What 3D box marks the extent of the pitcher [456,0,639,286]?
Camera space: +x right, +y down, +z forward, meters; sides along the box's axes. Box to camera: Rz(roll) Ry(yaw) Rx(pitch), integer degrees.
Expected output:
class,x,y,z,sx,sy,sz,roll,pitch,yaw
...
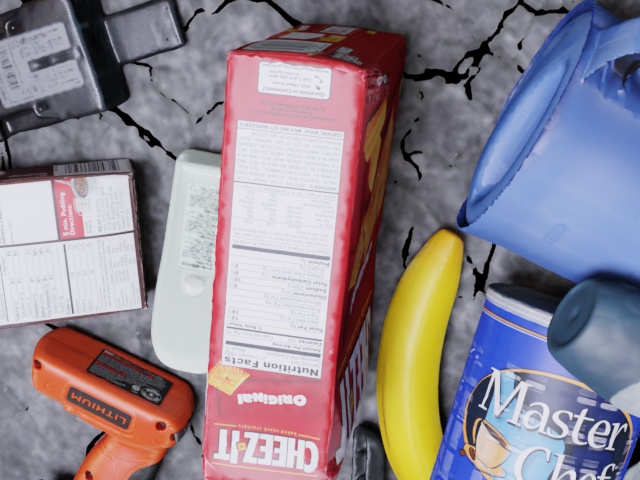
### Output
class,x,y,z,sx,sy,sz,roll,pitch,yaw
pitcher,0.206,-0.014,0.542,0.243,0.149,0.145,27,108,-3

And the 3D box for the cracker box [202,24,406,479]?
class,x,y,z,sx,sy,sz,roll,pitch,yaw
cracker box,-0.004,0.001,0.564,0.072,0.164,0.214,7,106,8

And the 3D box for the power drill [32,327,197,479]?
class,x,y,z,sx,sy,sz,roll,pitch,yaw
power drill,-0.175,0.153,0.689,0.184,0.057,0.188,24,110,-3

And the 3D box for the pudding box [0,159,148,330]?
class,x,y,z,sx,sy,sz,roll,pitch,yaw
pudding box,-0.163,0.003,0.636,0.113,0.039,0.090,-6,106,-10

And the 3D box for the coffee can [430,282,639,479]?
class,x,y,z,sx,sy,sz,roll,pitch,yaw
coffee can,0.123,0.106,0.594,0.103,0.102,0.140,17,97,3

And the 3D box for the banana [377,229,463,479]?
class,x,y,z,sx,sy,sz,roll,pitch,yaw
banana,0.067,0.093,0.648,0.069,0.037,0.198,-17,108,-17

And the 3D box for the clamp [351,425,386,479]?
class,x,y,z,sx,sy,sz,roll,pitch,yaw
clamp,0.026,0.204,0.675,0.120,0.039,0.171,-39,109,-3
